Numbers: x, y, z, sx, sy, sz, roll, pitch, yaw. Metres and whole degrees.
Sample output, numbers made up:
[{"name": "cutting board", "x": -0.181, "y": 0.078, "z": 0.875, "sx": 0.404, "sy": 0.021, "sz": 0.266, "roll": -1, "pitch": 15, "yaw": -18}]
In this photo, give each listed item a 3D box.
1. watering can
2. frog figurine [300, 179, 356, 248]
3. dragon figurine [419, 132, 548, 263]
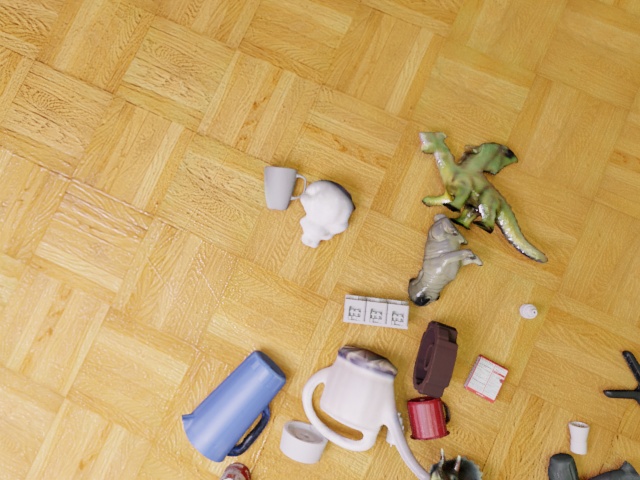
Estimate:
[{"name": "watering can", "x": 0.118, "y": 0.378, "z": 1.178, "sx": 0.349, "sy": 0.103, "sz": 0.225, "roll": 17, "pitch": 83, "yaw": 29}, {"name": "frog figurine", "x": 0.004, "y": -0.063, "z": 1.261, "sx": 0.136, "sy": 0.122, "sz": 0.161, "roll": 43, "pitch": 75, "yaw": -13}, {"name": "dragon figurine", "x": 0.408, "y": -0.137, "z": 1.262, "sx": 0.411, "sy": 0.121, "sz": 0.245, "roll": 30, "pitch": 78, "yaw": 4}]
